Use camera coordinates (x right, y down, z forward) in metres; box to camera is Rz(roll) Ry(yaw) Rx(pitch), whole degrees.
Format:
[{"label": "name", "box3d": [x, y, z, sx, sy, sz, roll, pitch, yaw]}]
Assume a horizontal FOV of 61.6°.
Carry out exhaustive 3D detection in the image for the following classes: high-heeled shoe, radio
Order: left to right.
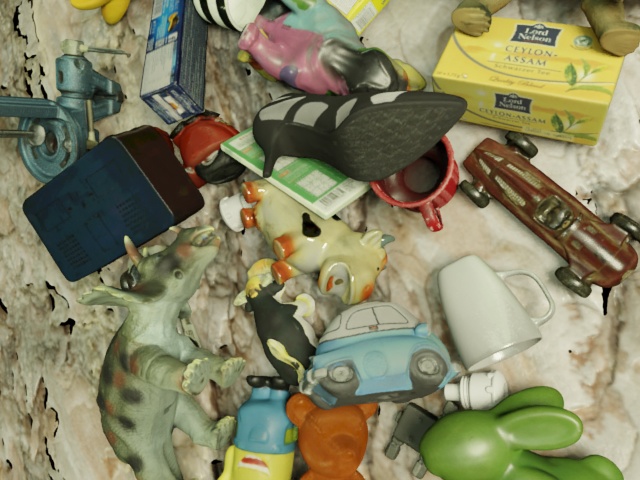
[{"label": "radio", "box3d": [-0.276, -0.044, 0.703, 0.230, 0.073, 0.131, -25, 101, 29]}, {"label": "high-heeled shoe", "box3d": [0.033, -0.134, 0.577, 0.249, 0.086, 0.145, -11, 42, 23]}]

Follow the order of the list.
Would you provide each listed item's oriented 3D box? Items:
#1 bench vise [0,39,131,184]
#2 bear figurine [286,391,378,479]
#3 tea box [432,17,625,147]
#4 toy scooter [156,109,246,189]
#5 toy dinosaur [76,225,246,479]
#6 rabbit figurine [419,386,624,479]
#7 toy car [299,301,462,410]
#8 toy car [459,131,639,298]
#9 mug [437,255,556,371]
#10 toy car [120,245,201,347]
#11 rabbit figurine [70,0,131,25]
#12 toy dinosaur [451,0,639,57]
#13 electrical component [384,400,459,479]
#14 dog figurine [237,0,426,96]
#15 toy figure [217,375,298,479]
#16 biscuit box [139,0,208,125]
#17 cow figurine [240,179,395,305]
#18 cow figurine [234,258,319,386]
[{"label": "bench vise", "box3d": [-0.382, -0.171, 0.744, 0.129, 0.240, 0.223, 24, 109, 20]}, {"label": "bear figurine", "box3d": [0.022, 0.267, 0.573, 0.120, 0.132, 0.195, 5, 90, -15]}, {"label": "tea box", "box3d": [0.213, -0.168, 0.554, 0.170, 0.068, 0.098, 16, 68, 24]}, {"label": "toy scooter", "box3d": [-0.187, -0.119, 0.734, 0.184, 0.075, 0.135, -31, 73, 22]}, {"label": "toy dinosaur", "box3d": [-0.202, 0.182, 0.639, 0.192, 0.131, 0.404, 24, 111, 23]}, {"label": "rabbit figurine", "box3d": [0.180, 0.213, 0.490, 0.170, 0.121, 0.159, 34, 98, 3]}, {"label": "toy car", "box3d": [0.057, 0.118, 0.568, 0.162, 0.109, 0.103, -1, 62, -11]}, {"label": "toy car", "box3d": [0.233, -0.032, 0.555, 0.089, 0.053, 0.202, -48, 70, 14]}, {"label": "mug", "box3d": [0.175, 0.065, 0.553, 0.109, 0.080, 0.107, -35, 63, 21]}, {"label": "toy car", "box3d": [-0.213, 0.105, 0.729, 0.074, 0.056, 0.201, -21, 77, 13]}, {"label": "rabbit figurine", "box3d": [-0.317, -0.413, 0.799, 0.173, 0.122, 0.162, 28, 100, 23]}, {"label": "toy dinosaur", "box3d": [0.199, -0.304, 0.546, 0.472, 0.105, 0.198, 25, 63, 19]}, {"label": "electrical component", "box3d": [0.113, 0.211, 0.593, 0.063, 0.021, 0.094, 29, 96, 24]}, {"label": "dog figurine", "box3d": [0.014, -0.211, 0.648, 0.219, 0.192, 0.108, 31, 94, -11]}, {"label": "toy figure", "box3d": [-0.063, 0.252, 0.634, 0.082, 0.089, 0.180, -5, 72, 40]}, {"label": "biscuit box", "box3d": [-0.193, -0.255, 0.726, 0.059, 0.062, 0.203, -15, 58, 19]}, {"label": "cow figurine", "box3d": [-0.001, -0.002, 0.626, 0.127, 0.085, 0.195, -21, 52, -22]}, {"label": "cow figurine", "box3d": [-0.050, 0.095, 0.636, 0.068, 0.098, 0.167, -44, 70, 20]}]
